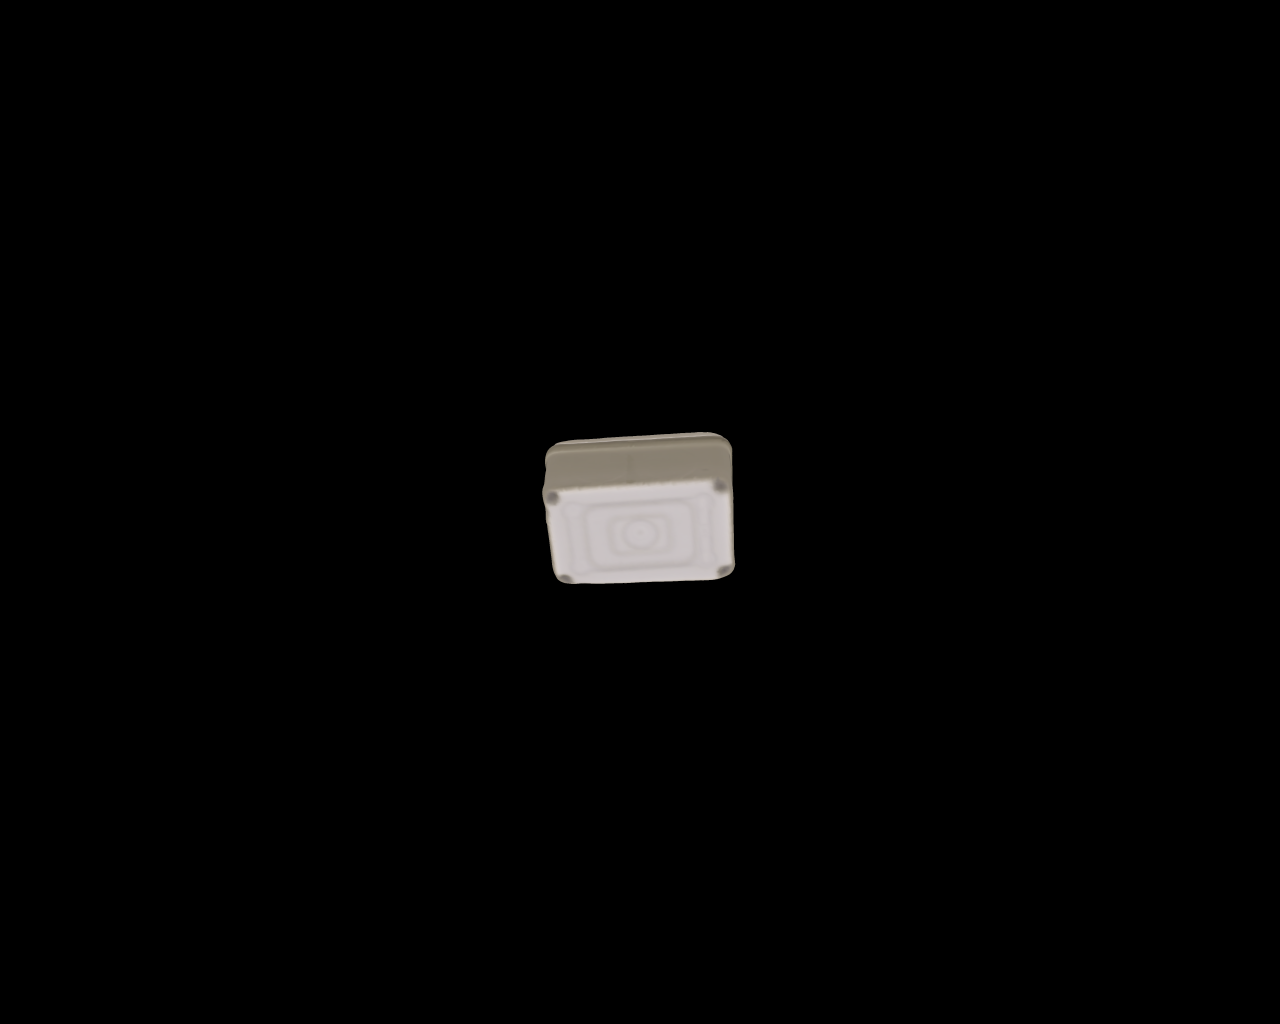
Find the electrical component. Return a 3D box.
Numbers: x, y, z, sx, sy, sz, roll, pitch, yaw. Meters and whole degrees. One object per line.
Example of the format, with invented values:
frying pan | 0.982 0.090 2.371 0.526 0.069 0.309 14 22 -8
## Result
electrical component | 0.001 -0.003 0.650 0.113 0.078 0.057 -3 35 2
